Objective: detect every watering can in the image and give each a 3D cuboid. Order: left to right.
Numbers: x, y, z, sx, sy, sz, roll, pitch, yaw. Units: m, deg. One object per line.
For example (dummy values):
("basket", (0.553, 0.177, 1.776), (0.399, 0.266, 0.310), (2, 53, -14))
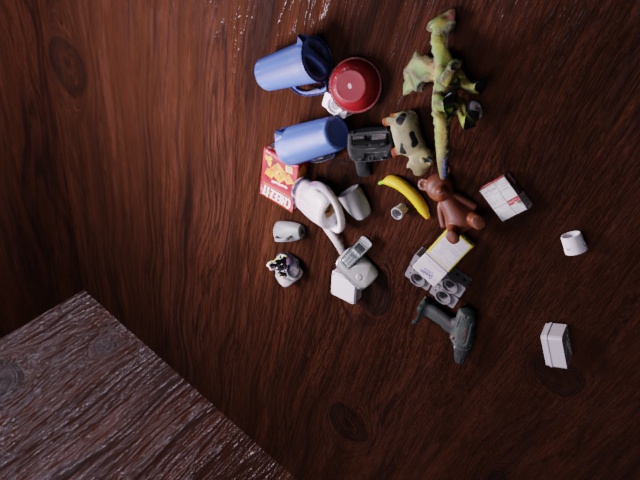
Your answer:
("watering can", (0.005, -0.091, 1.801), (0.227, 0.105, 0.339), (39, 156, 31))

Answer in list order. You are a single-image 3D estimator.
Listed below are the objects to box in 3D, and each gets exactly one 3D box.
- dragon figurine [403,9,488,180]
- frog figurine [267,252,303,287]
("dragon figurine", (0.300, -0.387, 1.352), (0.247, 0.122, 0.401), (51, 139, 48))
("frog figurine", (-0.129, 0.126, 2.096), (0.138, 0.124, 0.157), (10, 160, 27))
